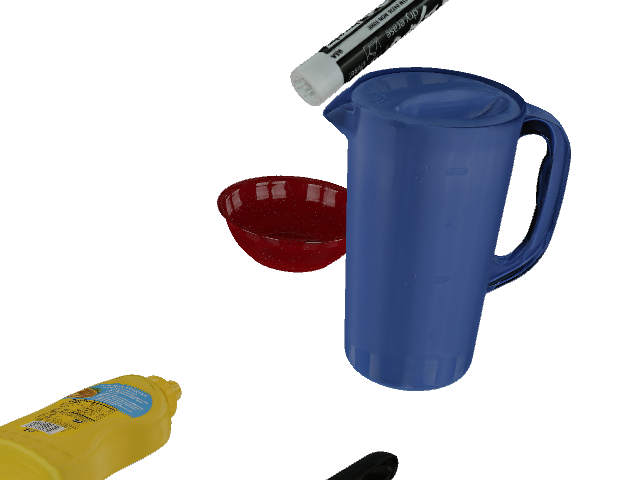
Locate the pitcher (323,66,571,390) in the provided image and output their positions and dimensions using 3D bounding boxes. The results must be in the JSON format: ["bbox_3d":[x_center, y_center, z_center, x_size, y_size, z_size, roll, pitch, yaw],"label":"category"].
[{"bbox_3d":[0.091,-0.006,0.844,0.144,0.243,0.149,-22,37,-40],"label":"pitcher"}]

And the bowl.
[{"bbox_3d":[-0.029,-0.012,1.109,0.162,0.055,0.162,5,26,-3],"label":"bowl"}]

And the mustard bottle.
[{"bbox_3d":[-0.177,0.151,0.854,0.096,0.058,0.191,6,16,30],"label":"mustard bottle"}]

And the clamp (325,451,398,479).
[{"bbox_3d":[-0.035,0.193,0.666,0.210,0.036,0.164,-2,28,3],"label":"clamp"}]

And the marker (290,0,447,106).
[{"bbox_3d":[0.036,-0.102,0.480,0.121,0.020,0.020,-41,16,-20],"label":"marker"}]
